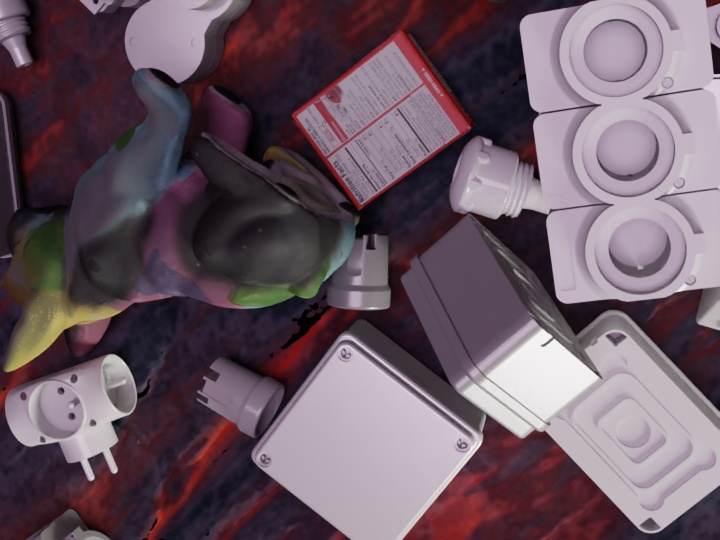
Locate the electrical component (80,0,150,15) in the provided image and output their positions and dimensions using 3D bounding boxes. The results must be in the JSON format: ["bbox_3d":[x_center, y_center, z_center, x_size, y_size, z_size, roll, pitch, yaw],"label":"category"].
[{"bbox_3d":[-0.152,-0.195,0.663,0.058,0.057,0.078,45,106,1],"label":"electrical component"}]

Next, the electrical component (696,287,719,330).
[{"bbox_3d":[0.231,-0.006,0.617,0.047,0.065,0.076,16,75,9],"label":"electrical component"}]

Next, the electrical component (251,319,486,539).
[{"bbox_3d":[0.006,0.107,0.687,0.109,0.056,0.108,38,106,3],"label":"electrical component"}]

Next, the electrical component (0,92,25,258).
[{"bbox_3d":[-0.271,-0.061,0.714,0.078,0.057,0.113,-1,100,12],"label":"electrical component"}]

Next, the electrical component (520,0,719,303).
[{"bbox_3d":[0.139,-0.064,0.562,0.089,0.062,0.150,-7,99,13],"label":"electrical component"}]

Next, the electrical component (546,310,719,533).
[{"bbox_3d":[0.164,0.089,0.649,0.078,0.057,0.113,-44,89,16],"label":"electrical component"}]

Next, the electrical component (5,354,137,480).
[{"bbox_3d":[-0.191,0.106,0.736,0.077,0.044,0.079,-19,97,15],"label":"electrical component"}]

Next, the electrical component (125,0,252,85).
[{"bbox_3d":[-0.098,-0.175,0.646,0.052,0.074,0.138,33,105,4],"label":"electrical component"}]

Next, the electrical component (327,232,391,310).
[{"bbox_3d":[0.000,0.000,0.678,0.040,0.040,0.046,4,95,11],"label":"electrical component"}]

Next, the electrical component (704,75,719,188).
[{"bbox_3d":[0.174,-0.071,0.617,0.113,0.057,0.078,-1,100,12],"label":"electrical component"}]

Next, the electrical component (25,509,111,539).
[{"bbox_3d":[-0.201,0.221,0.757,0.056,0.050,0.089,-35,92,16],"label":"electrical component"}]

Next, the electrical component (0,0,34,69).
[{"bbox_3d":[-0.230,-0.161,0.698,0.035,0.035,0.061,-21,98,15],"label":"electrical component"}]

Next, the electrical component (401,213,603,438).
[{"bbox_3d":[0.078,0.032,0.620,0.057,0.113,0.078,-42,127,14],"label":"electrical component"}]

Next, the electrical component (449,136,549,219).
[{"bbox_3d":[0.087,-0.051,0.647,0.062,0.048,0.048,17,104,-1],"label":"electrical component"}]

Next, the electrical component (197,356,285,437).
[{"bbox_3d":[-0.079,0.083,0.711,0.046,0.040,0.040,28,105,12],"label":"electrical component"}]
